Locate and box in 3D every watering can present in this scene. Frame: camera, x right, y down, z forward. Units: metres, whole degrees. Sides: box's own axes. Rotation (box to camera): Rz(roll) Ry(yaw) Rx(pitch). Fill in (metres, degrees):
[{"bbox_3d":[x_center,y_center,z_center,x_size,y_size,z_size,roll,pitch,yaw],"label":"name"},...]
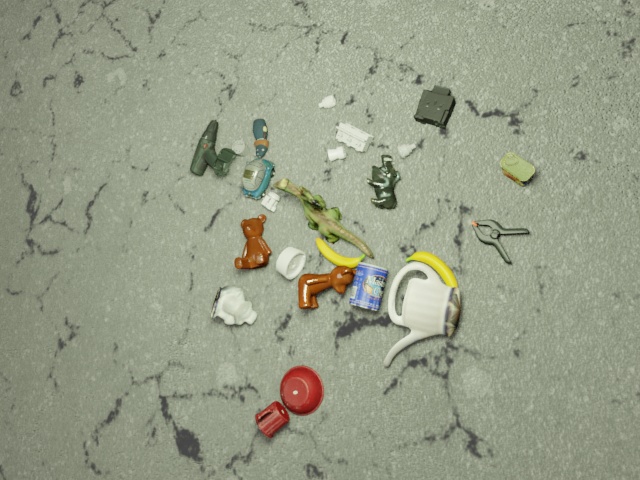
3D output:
[{"bbox_3d":[0.316,0.247,1.606,0.225,0.104,0.347,10,93,22],"label":"watering can"}]

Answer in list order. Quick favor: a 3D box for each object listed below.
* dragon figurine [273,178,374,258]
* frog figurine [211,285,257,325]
[{"bbox_3d":[0.005,-0.087,1.725,0.414,0.240,0.122,35,88,26],"label":"dragon figurine"},{"bbox_3d":[-0.301,0.238,1.848,0.159,0.121,0.139,18,74,-13],"label":"frog figurine"}]
